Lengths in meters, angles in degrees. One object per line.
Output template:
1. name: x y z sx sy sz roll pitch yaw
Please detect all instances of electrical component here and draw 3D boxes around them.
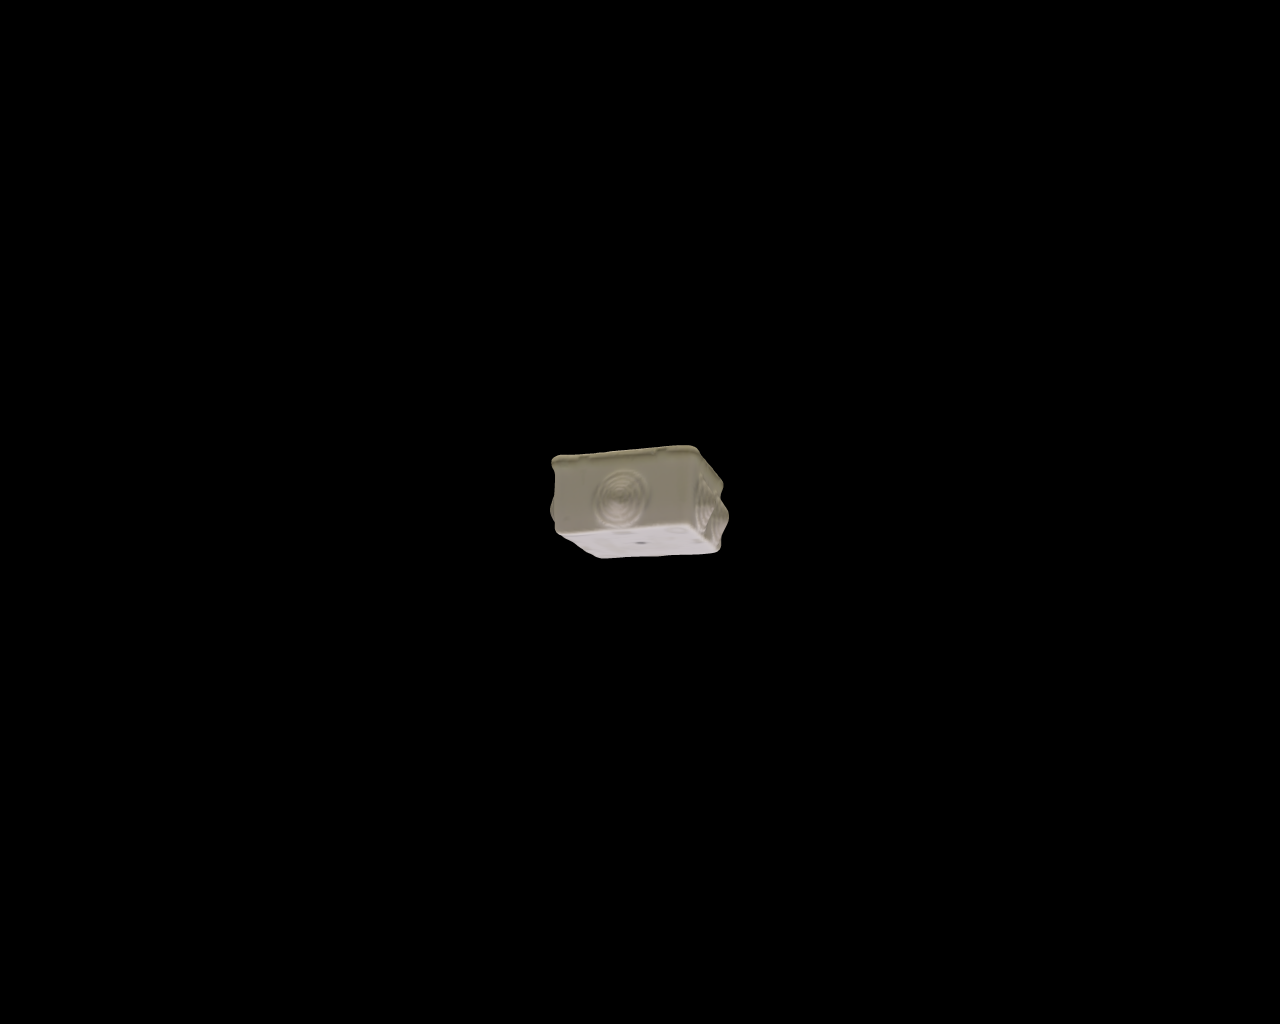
1. electrical component: 0.001 -0.003 0.650 0.100 0.048 0.099 -4 -14 15
